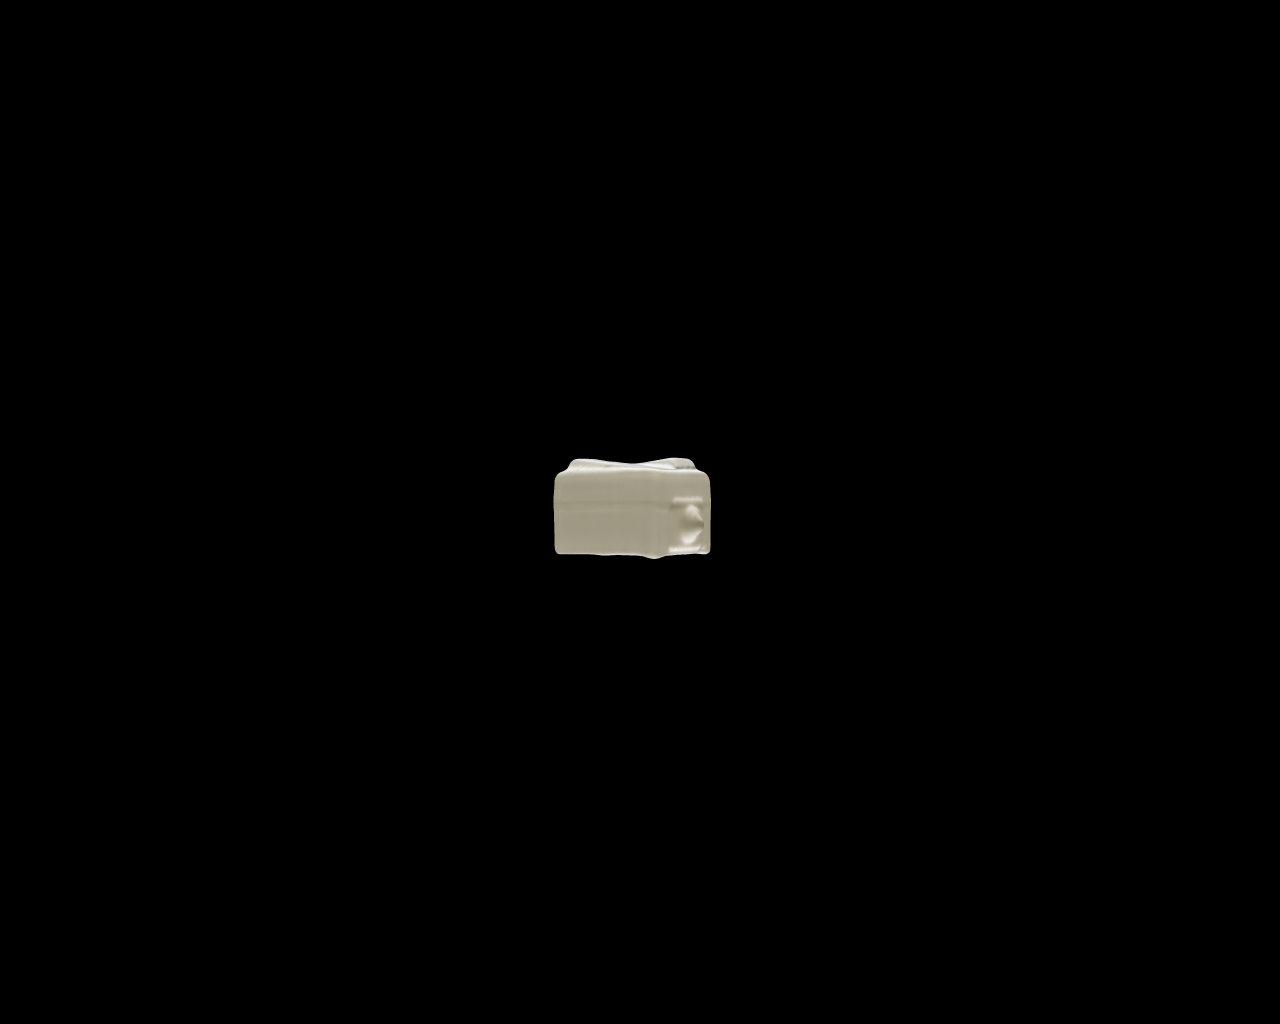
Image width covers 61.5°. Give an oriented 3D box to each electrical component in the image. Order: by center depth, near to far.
[{"bbox_3d":[0.001,-0.003,0.650,0.096,0.061,0.062,0,0,37],"label":"electrical component"}]
